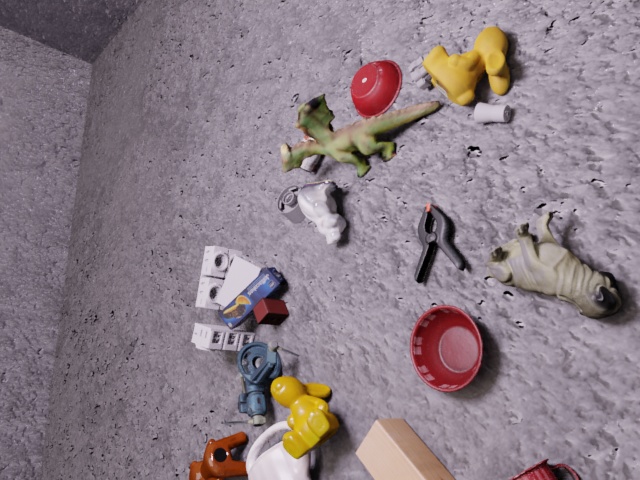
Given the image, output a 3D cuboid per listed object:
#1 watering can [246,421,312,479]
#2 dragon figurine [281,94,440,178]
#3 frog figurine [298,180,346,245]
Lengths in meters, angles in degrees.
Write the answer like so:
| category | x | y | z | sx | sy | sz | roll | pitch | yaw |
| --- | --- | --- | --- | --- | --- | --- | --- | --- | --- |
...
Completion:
| category | x | y | z | sx | sy | sz | roll | pitch | yaw |
| --- | --- | --- | --- | --- | --- | --- | --- | --- | --- |
| watering can | -0.122 | 0.594 | 1.220 | 0.344 | 0.103 | 0.229 | -51 | 46 | 17 |
| dragon figurine | 0.057 | -0.267 | 1.235 | 0.404 | 0.241 | 0.125 | -33 | 51 | 38 |
| frog figurine | 0.004 | -0.066 | 1.314 | 0.136 | 0.123 | 0.160 | 146 | 123 | -77 |
